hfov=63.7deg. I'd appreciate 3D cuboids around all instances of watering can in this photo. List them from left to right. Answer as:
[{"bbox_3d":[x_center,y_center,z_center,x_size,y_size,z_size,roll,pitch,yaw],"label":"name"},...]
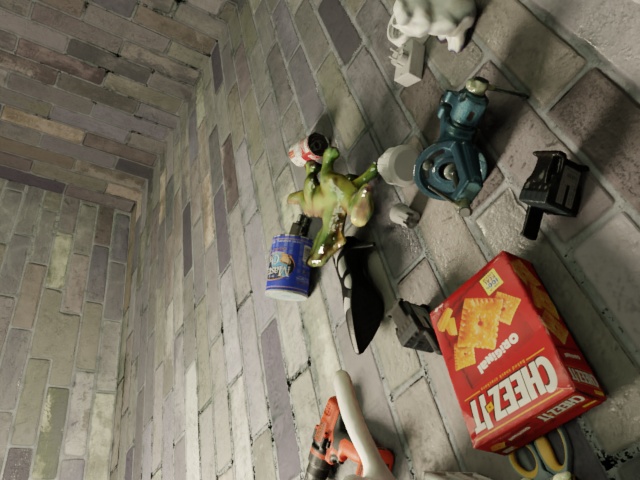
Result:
[{"bbox_3d":[0.084,0.376,0.721,0.103,0.221,0.356,-20,51,27],"label":"watering can"}]

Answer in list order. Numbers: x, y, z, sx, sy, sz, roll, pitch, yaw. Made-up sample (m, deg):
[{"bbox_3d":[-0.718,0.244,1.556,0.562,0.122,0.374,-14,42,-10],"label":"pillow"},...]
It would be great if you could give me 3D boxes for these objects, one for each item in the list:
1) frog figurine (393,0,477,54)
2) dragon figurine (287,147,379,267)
[{"bbox_3d":[0.214,-0.437,0.980,0.120,0.158,0.140,-39,44,41],"label":"frog figurine"},{"bbox_3d":[0.003,-0.056,1.120,0.405,0.121,0.247,-28,41,56],"label":"dragon figurine"}]
